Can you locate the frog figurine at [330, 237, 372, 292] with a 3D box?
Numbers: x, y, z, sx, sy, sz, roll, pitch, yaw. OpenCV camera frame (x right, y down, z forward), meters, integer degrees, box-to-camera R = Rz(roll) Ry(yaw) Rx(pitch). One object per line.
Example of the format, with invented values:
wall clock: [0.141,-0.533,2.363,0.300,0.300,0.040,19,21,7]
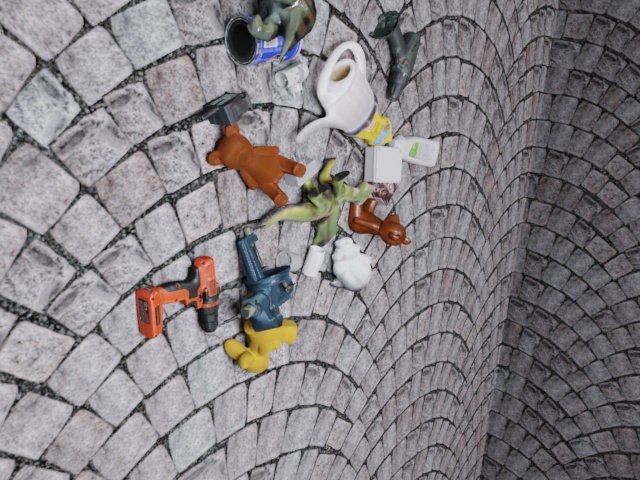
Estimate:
frog figurine: [0.098,0.068,1.543,0.138,0.124,0.156,-12,123,-29]

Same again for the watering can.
watering can: [0.050,-0.354,1.366,0.221,0.104,0.352,43,66,-49]

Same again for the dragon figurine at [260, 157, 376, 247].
dragon figurine: [0.004,-0.071,1.409,0.416,0.123,0.237,-37,137,-28]
